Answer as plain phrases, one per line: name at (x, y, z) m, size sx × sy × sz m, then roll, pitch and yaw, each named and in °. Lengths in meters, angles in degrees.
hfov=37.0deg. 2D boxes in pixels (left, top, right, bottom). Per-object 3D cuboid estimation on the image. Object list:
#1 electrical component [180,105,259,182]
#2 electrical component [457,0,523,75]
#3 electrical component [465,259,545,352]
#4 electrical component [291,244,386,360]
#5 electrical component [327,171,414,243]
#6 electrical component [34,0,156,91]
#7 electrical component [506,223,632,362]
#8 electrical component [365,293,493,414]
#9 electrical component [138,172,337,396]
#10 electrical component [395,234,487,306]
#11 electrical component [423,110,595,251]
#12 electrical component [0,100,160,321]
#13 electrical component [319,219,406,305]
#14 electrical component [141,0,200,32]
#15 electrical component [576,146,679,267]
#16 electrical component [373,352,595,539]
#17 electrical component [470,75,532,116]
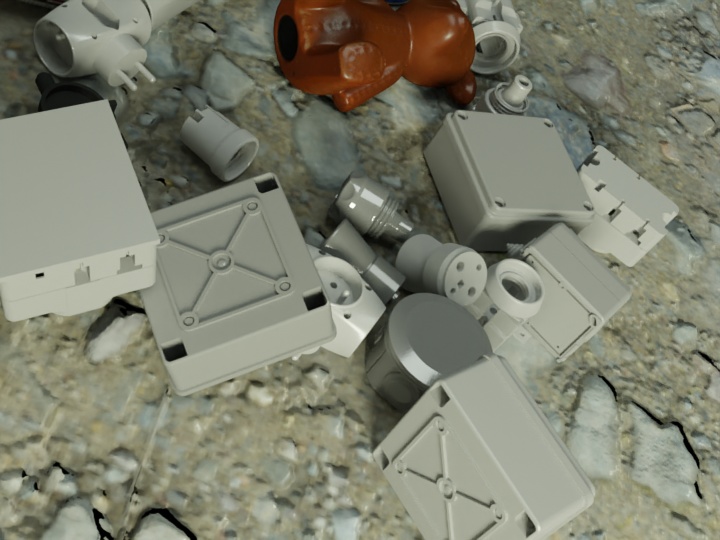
electrical component at (-0.104, -0.094, 0.789) m, size 0.046 × 0.040 × 0.040 m, roll 40°, pitch 45°, yaw 13°
electrical component at (0.117, -0.221, 1.004) m, size 0.078 × 0.058 × 0.057 m, roll 10°, pitch 48°, yaw -23°
electrical component at (0.106, 0.024, 0.804) m, size 0.066 × 0.055 × 0.048 m, roll 45°, pitch 46°, yaw 9°
electrical component at (-0.033, 0.030, 0.727) m, size 0.077 × 0.044 × 0.079 m, roll 37°, pitch 45°, yaw 1°
electrical component at (0.010, -0.043, 0.811) m, size 0.062 × 0.043 × 0.043 m, roll 31°, pitch 46°, yaw -6°
electrical component at (-0.185, -0.163, 0.794) m, size 0.079 × 0.043 × 0.077 m, roll 45°, pitch 46°, yaw 8°
electrical component at (0.153, 0.010, 0.837) m, size 0.096 × 0.061 × 0.061 m, roll 46°, pitch 46°, yaw 10°
electrical component at (0.047, 0.060, 0.744) m, size 0.080 × 0.051 × 0.080 m, roll 16°, pitch 49°, yaw -19°
electrical component at (-0.084, 0.008, 0.679) m, size 0.109 × 0.056 × 0.108 m, roll -20°, pitch 64°, yaw -8°
electrical component at (0.059, 0.001, 0.787) m, size 0.045 × 0.045 × 0.055 m, roll -10°, pitch 18°, yaw -35°
electrical component at (0.122, -0.072, 0.889) m, size 0.109 × 0.056 × 0.108 m, roll 0°, pitch 55°, yaw -30°
electrical component at (-0.222, -0.022, 0.620) m, size 0.186 × 0.060 × 0.105 m, roll -15°, pitch 63°, yaw -20°
electrical component at (0.000, 0.000, 0.773) m, size 0.065 × 0.044 × 0.044 m, roll 40°, pitch 46°, yaw -2°
electrical component at (-0.173, -0.231, 0.854) m, size 0.079 × 0.044 × 0.077 m, roll 38°, pitch 45°, yaw 2°
electrical component at (0.218, -0.052, 0.928) m, size 0.089 × 0.055 × 0.050 m, roll 39°, pitch 46°, yaw 3°
electrical component at (0.073, 0.126, 0.668) m, size 0.056 × 0.108 × 0.108 m, roll -19°, pitch 66°, yaw -36°
electrical component at (0.128, -0.144, 0.945) m, size 0.048 × 0.062 × 0.048 m, roll 16°, pitch 49°, yaw -19°
